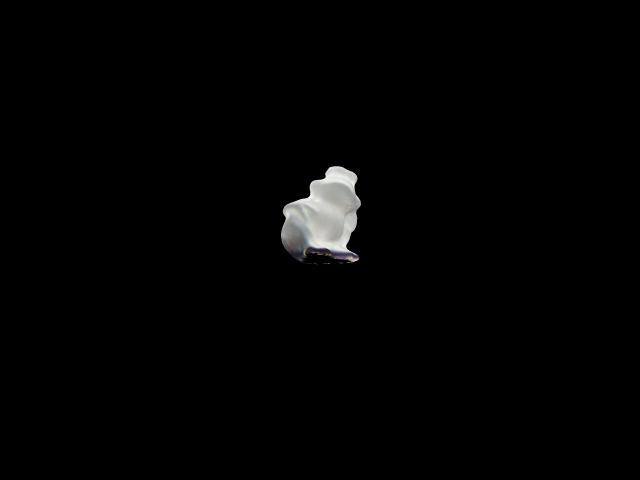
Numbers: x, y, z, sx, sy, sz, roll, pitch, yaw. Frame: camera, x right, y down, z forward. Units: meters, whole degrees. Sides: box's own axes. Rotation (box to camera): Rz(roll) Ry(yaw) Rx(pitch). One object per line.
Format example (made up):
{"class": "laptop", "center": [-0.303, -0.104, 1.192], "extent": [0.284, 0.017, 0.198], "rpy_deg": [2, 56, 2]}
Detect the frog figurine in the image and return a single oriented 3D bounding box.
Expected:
{"class": "frog figurine", "center": [0.003, -0.043, 0.850], "extent": [0.137, 0.161, 0.121], "rpy_deg": [8, -17, -27]}
